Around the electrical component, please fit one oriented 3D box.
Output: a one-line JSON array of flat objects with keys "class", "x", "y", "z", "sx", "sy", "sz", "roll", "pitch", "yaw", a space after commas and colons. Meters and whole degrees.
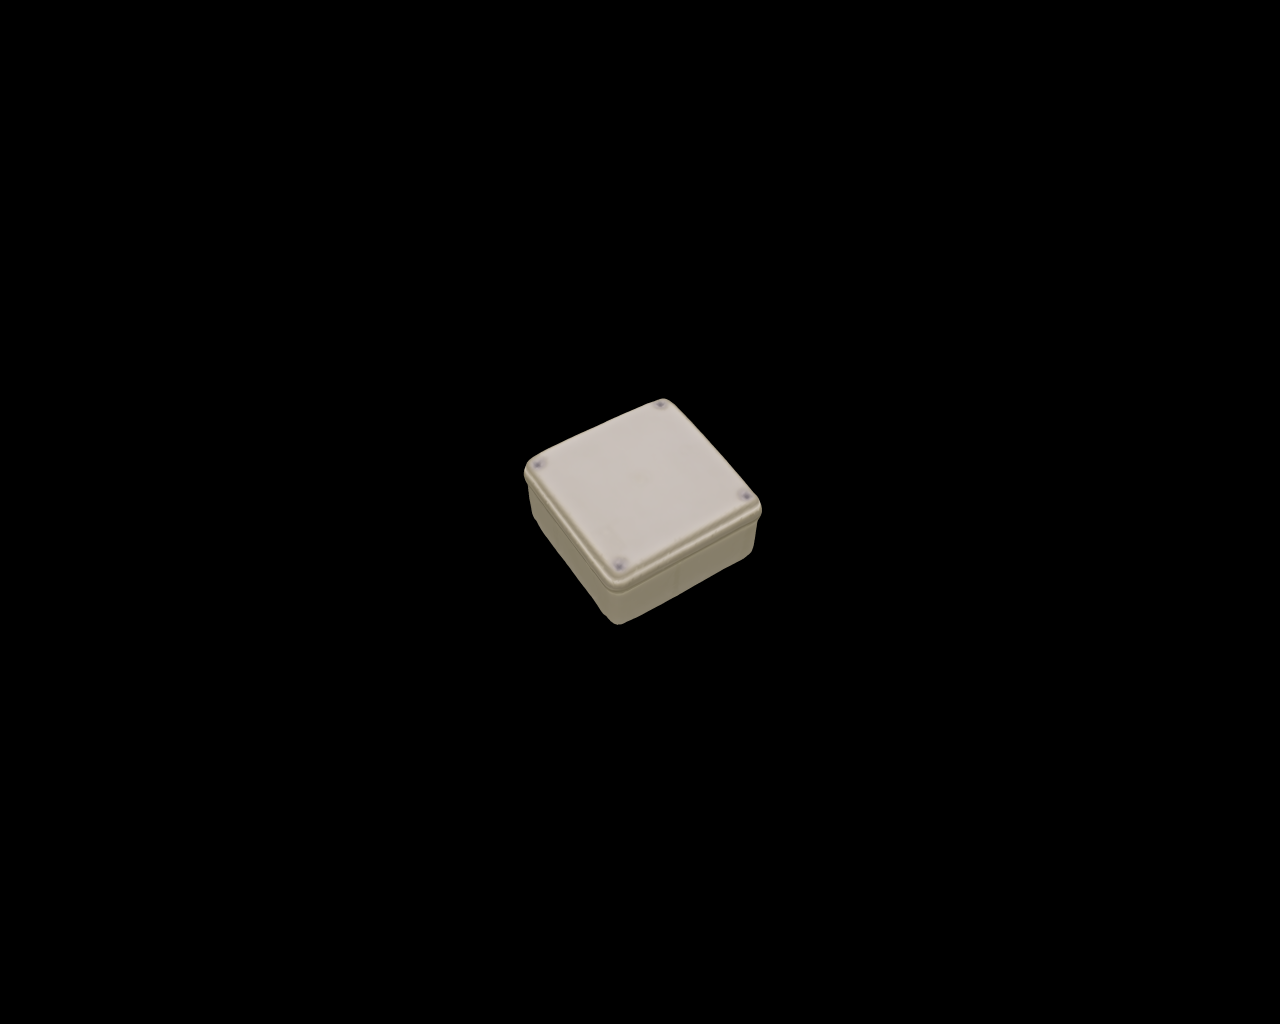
[{"class": "electrical component", "x": 0.001, "y": -0.003, "z": 0.650, "sx": 0.109, "sy": 0.109, "sz": 0.056, "roll": -27, "pitch": -33, "yaw": -19}]
